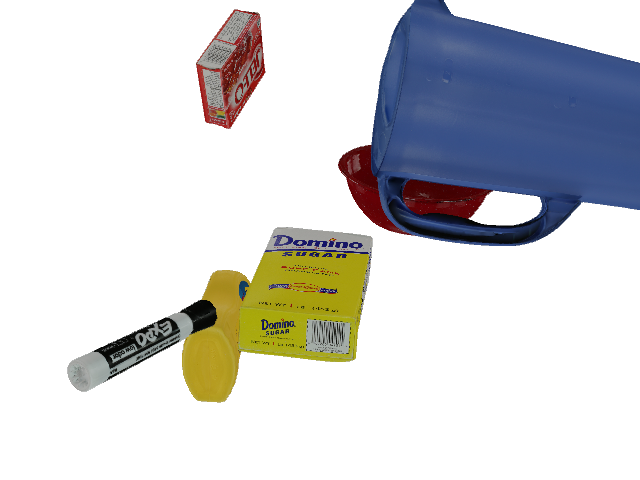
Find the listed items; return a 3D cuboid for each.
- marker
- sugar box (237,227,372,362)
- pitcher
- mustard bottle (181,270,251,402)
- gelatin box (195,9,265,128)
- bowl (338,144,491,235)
[{"bbox_3d":[-0.103,0.060,0.642,0.020,0.020,0.120,0,15,33],"label":"marker"},{"bbox_3d":[-0.008,0.040,0.896,0.093,0.048,0.176,6,24,4],"label":"sugar box"},{"bbox_3d":[0.162,-0.083,0.819,0.242,0.149,0.145,11,43,-4],"label":"pitcher"},{"bbox_3d":[-0.107,0.088,1.176,0.058,0.096,0.191,1,27,4],"label":"mustard bottle"},{"bbox_3d":[-0.082,-0.162,1.006,0.030,0.089,0.073,16,-39,15],"label":"gelatin box"},{"bbox_3d":[0.096,-0.047,1.085,0.162,0.055,0.162,4,24,-2],"label":"bowl"}]
